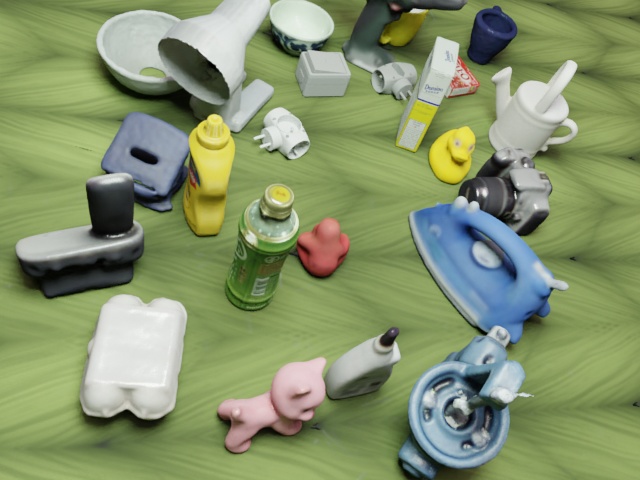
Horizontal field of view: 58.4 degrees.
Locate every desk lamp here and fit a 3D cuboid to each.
[{"bbox_3d":[-0.146,-0.269,0.870,0.118,0.213,0.203,30,54,4],"label":"desk lamp"}]

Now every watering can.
[{"bbox_3d":[0.387,-0.243,1.033,0.173,0.194,0.101,17,54,-6],"label":"watering can"}]

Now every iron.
[{"bbox_3d":[0.242,0.017,0.848,0.119,0.141,0.258,-31,71,-31],"label":"iron"}]

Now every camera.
[{"bbox_3d":[0.305,-0.090,0.964,0.137,0.100,0.143,-1,58,-18],"label":"camera"}]

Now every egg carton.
[{"bbox_3d":[-0.216,0.135,0.670,0.107,0.069,0.150,7,56,-13],"label":"egg carton"}]

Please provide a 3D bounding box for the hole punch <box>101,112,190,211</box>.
[{"bbox_3d":[-0.242,-0.111,0.810,0.108,0.091,0.101,24,54,-1],"label":"hole punch"}]

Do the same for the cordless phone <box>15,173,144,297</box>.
[{"bbox_3d":[-0.285,-0.019,0.678,0.148,0.185,0.094,-15,63,-25],"label":"cordless phone"}]

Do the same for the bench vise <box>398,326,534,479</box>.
[{"bbox_3d":[0.178,0.167,0.680,0.121,0.219,0.207,22,54,-2],"label":"bench vise"}]

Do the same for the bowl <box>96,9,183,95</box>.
[{"bbox_3d":[-0.272,-0.291,0.930,0.168,0.074,0.167,8,56,-12],"label":"bowl"}]

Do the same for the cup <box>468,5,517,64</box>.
[{"bbox_3d":[0.353,-0.430,1.207,0.092,0.095,0.118,18,54,-5],"label":"cup"}]

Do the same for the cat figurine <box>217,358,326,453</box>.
[{"bbox_3d":[-0.048,0.185,0.660,0.128,0.117,0.067,-14,62,-25],"label":"cat figurine"}]

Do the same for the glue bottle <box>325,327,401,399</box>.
[{"bbox_3d":[0.061,0.144,0.687,0.078,0.173,0.037,-5,59,-20],"label":"glue bottle"}]

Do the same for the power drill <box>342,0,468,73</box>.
[{"bbox_3d":[0.128,-0.411,1.053,0.229,0.208,0.076,26,54,1],"label":"power drill"}]

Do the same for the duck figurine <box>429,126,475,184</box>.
[{"bbox_3d":[0.239,-0.162,0.999,0.077,0.086,0.104,16,54,-7],"label":"duck figurine"}]

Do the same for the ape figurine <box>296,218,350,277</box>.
[{"bbox_3d":[0.007,0.003,0.814,0.078,0.092,0.076,17,54,-6],"label":"ape figurine"}]
